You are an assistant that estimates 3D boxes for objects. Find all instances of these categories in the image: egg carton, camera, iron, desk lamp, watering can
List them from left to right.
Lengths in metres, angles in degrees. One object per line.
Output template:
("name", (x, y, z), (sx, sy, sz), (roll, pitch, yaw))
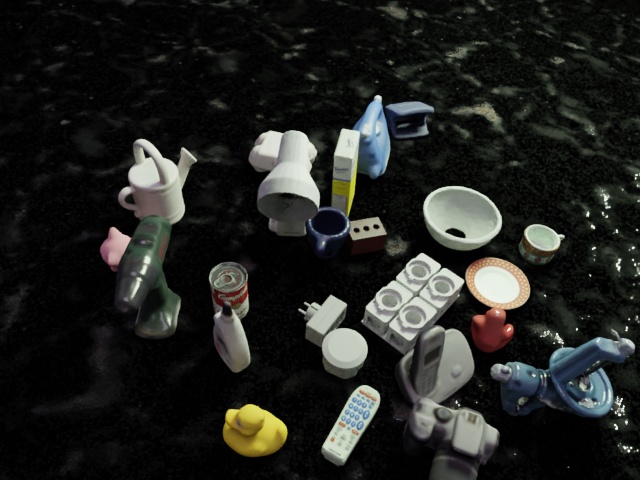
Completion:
("watering can", (-0.336, -0.130, 1.181), (0.100, 0.194, 0.173), (20, 51, 12))
("egg carton", (-0.087, -0.196, 1.343), (0.150, 0.069, 0.107), (13, 50, 6))
("desk lamp", (-0.060, -0.101, 1.169), (0.118, 0.213, 0.203), (4, 49, -1))
("iron", (0.119, -0.269, 1.377), (0.118, 0.141, 0.258), (13, 50, 6))
("camera", (0.199, 0.334, 0.894), (0.143, 0.101, 0.137), (18, 50, 10))

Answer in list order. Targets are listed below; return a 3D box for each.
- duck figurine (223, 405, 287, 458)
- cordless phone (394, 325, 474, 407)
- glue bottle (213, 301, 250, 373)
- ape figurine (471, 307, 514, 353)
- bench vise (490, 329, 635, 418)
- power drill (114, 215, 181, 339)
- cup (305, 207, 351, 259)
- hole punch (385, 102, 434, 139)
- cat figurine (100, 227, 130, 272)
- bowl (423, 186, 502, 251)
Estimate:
("duck figurine", (-0.104, 0.295, 0.909), (0.104, 0.086, 0.077), (10, 49, 3))
("cordless phone", (0.203, 0.192, 0.960), (0.148, 0.185, 0.094), (-29, 57, -26))
("glue bottle", (-0.153, 0.154, 0.968), (0.037, 0.173, 0.078), (-31, 58, -27))
("ape figurine", (0.320, 0.159, 1.061), (0.077, 0.092, 0.076), (32, 54, 21))
("bench vise", (0.396, 0.227, 0.926), (0.207, 0.220, 0.121), (-6, 50, -10))
("power drill", (-0.297, 0.080, 0.995), (0.075, 0.208, 0.229), (1, 49, -4))
("cup", (0.011, 0.004, 1.164), (0.091, 0.095, 0.118), (12, 49, 6))
("hole punch", (0.224, -0.323, 1.467), (0.109, 0.091, 0.101), (-10, 51, -13))
("cat figurine", (-0.371, 0.013, 1.105), (0.067, 0.118, 0.128), (25, 52, 16))
("bowl", (0.298, -0.034, 1.236), (0.167, 0.075, 0.167), (3, 49, -3))
